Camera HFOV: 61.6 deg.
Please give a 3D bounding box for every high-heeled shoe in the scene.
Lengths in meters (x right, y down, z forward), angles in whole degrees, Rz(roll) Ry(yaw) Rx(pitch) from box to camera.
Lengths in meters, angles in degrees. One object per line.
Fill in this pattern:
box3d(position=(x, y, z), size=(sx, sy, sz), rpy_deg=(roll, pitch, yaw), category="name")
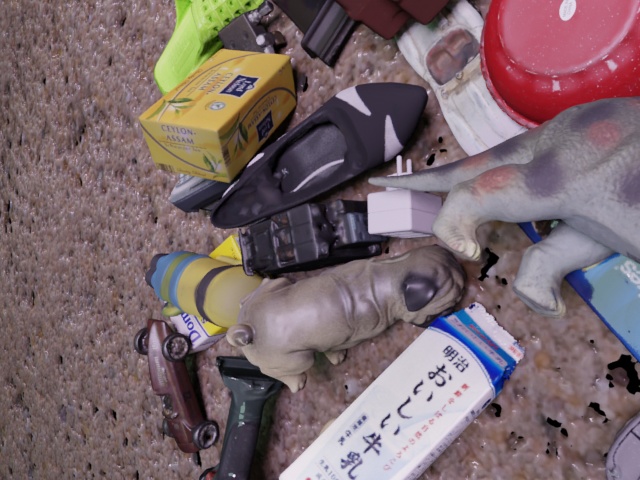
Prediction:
box3d(position=(-0.015, -0.077, 0.530), size=(0.086, 0.145, 0.249), rpy_deg=(59, 146, -3), category="high-heeled shoe")

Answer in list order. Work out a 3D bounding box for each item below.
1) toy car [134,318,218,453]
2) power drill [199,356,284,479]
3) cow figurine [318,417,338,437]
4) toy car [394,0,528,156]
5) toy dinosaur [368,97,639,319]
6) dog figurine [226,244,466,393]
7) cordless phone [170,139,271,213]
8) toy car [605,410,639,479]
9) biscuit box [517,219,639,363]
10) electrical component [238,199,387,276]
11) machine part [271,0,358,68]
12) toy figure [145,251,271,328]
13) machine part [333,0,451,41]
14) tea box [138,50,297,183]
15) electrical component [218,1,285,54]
box3d(position=(-0.204, 0.205, 0.744), size=(0.089, 0.053, 0.202), rpy_deg=(2, 112, 44), category="toy car")
box3d(position=(-0.108, 0.249, 0.651), size=(0.232, 0.086, 0.207), rpy_deg=(-178, 104, -72), category="power drill")
box3d(position=(0.014, 0.280, 0.577), size=(0.127, 0.085, 0.194), rpy_deg=(22, 107, 30), category="cow figurine")
box3d(position=(0.133, -0.153, 0.488), size=(0.073, 0.056, 0.202), rpy_deg=(-39, 67, 33), category="toy car")
box3d(position=(0.210, -0.018, 0.326), size=(0.405, 0.131, 0.192), rpy_deg=(40, 94, 33), category="toy dinosaur")
box3d(position=(0.024, 0.061, 0.514), size=(0.190, 0.172, 0.121), rpy_deg=(-31, 83, 43), category="dog figurine")
box3d(position=(-0.134, -0.136, 0.691), size=(0.147, 0.088, 0.184), rpy_deg=(-21, 74, 38), category="cordless phone")
box3d(position=(0.257, 0.164, 0.369), size=(0.103, 0.109, 0.161), rpy_deg=(40, 107, 51), category="toy car")
box3d(position=(0.225, 0.015, 0.415), size=(0.063, 0.059, 0.203), rpy_deg=(-48, 63, 29), category="biscuit box")
box3d(position=(-0.001, -0.002, 0.563), size=(0.134, 0.115, 0.058), rpy_deg=(-16, 83, 40), category="electrical component")
box3d(position=(-0.012, -0.265, 0.617), size=(0.139, 0.039, 0.084), rpy_deg=(52, 126, 24), category="machine part")
box3d(position=(-0.137, 0.058, 0.631), size=(0.180, 0.089, 0.082), rpy_deg=(13, 108, 32), category="toy figure")
box3d(position=(0.078, -0.297, 0.474), size=(0.201, 0.087, 0.202), rpy_deg=(-48, 40, 23), category="machine part")
box3d(position=(-0.105, -0.143, 0.595), size=(0.098, 0.170, 0.068), rpy_deg=(11, 134, 19), category="tea box")
box3d(position=(-0.088, -0.236, 0.663), size=(0.102, 0.045, 0.078), rpy_deg=(-11, 116, 36), category="electrical component")
